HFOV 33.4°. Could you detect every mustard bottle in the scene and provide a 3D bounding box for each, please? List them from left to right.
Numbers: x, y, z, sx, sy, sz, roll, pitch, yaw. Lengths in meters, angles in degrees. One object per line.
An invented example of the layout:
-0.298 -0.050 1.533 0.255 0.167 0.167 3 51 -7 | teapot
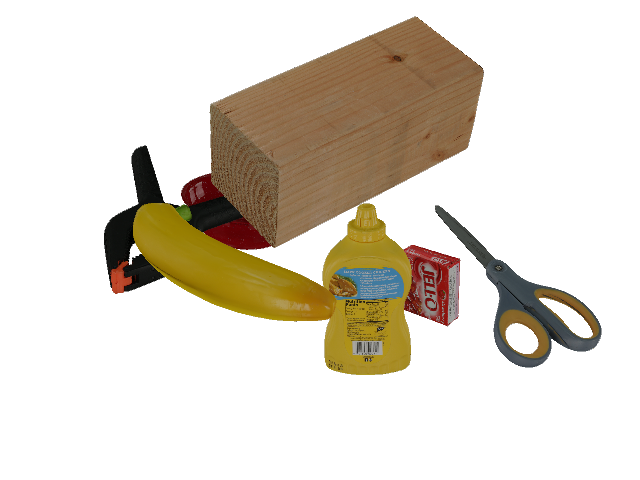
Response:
0.050 0.051 1.157 0.096 0.192 0.058 0 25 4 | mustard bottle

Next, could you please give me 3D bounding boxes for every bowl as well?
-0.093 -0.032 1.320 0.162 0.055 0.162 4 25 -2 | bowl

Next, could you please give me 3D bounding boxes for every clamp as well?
-0.159 -0.023 1.057 0.165 0.036 0.209 21 41 18 | clamp

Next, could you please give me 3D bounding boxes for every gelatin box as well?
0.140 0.057 1.365 0.073 0.089 0.030 19 34 35 | gelatin box

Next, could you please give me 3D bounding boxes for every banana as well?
-0.071 0.009 0.685 0.069 0.037 0.198 -16 29 -31 | banana

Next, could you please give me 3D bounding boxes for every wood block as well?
0.021 -0.091 0.860 0.205 0.090 0.091 -28 55 -26 | wood block

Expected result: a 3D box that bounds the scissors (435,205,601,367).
0.147 0.041 0.923 0.202 0.016 0.096 35 55 30 | scissors
